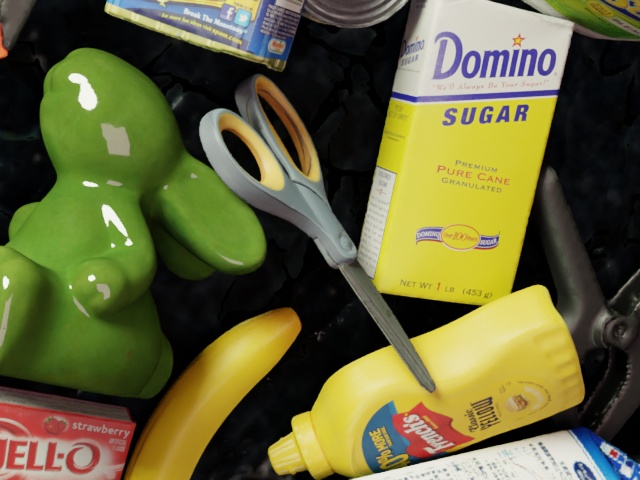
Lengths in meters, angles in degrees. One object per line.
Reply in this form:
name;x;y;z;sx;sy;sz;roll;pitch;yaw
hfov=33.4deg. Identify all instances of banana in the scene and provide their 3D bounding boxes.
banana;-0.075;0.124;0.630;0.069;0.037;0.198;17;97;-27

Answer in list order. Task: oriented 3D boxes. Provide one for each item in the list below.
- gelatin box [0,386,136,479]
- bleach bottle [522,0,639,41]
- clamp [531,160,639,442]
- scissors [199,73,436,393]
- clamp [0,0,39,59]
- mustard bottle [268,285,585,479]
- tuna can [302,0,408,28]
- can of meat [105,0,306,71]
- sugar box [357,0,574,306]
gelatin box;-0.157;0.126;0.604;0.089;0.030;0.073;14;98;-22
bleach bottle;0.195;-0.138;0.540;0.102;0.251;0.068;25;94;-23
clamp;0.198;0.050;0.706;0.164;0.036;0.210;-1;106;-19
scissors;-0.004;0.001;0.572;0.016;0.096;0.202;-31;81;32
clamp;-0.162;-0.178;0.521;0.120;0.039;0.171;-16;114;-10
mustard bottle;0.059;0.098;0.643;0.191;0.058;0.096;-22;139;3
tuna can;0.013;-0.161;0.589;0.086;0.034;0.086;-5;105;-18
can of meat;-0.052;-0.140;0.540;0.102;0.057;0.084;22;101;18
sugar box;0.085;-0.052;0.636;0.093;0.048;0.176;7;102;-21
